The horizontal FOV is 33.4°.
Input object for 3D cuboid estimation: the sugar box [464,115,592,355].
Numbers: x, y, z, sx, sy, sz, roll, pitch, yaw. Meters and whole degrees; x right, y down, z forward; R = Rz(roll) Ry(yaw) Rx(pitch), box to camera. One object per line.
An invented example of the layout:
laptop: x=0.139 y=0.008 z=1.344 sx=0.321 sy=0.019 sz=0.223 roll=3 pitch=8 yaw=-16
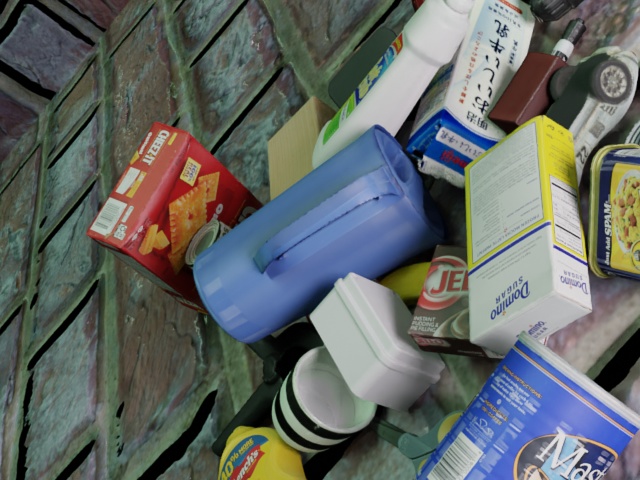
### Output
sugar box: x=0.160 y=-0.005 z=0.839 sx=0.094 sy=0.048 sz=0.176 roll=-38 pitch=39 yaw=43

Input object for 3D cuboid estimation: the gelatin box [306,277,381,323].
gelatin box: x=0.019 y=0.053 z=1.142 sx=0.089 sy=0.030 sz=0.073 roll=-50 pitch=28 yaw=11

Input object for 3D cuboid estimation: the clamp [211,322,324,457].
clamp: x=-0.045 y=0.148 z=1.113 sx=0.210 sy=0.036 sz=0.164 roll=-8 pitch=71 yaw=47

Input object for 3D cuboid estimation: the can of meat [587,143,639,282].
can of meat: x=0.245 y=-0.016 z=0.775 sx=0.084 sy=0.057 sz=0.102 roll=17 pitch=110 yaw=60

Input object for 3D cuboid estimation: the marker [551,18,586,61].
marker: x=0.230 y=-0.169 z=1.061 sx=0.121 sy=0.020 sz=0.020 roll=-58 pitch=26 yaw=-7

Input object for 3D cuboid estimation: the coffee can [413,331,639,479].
coffee can: x=0.141 y=0.149 z=0.739 sx=0.140 sy=0.102 sz=0.103 roll=-54 pitch=26 yaw=3

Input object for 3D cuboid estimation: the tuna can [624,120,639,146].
tuna can: x=0.282 y=-0.072 z=0.841 sx=0.086 sy=0.033 sz=0.086 roll=-40 pitch=30 yaw=28

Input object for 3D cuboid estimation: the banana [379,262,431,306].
banana: x=0.102 y=0.052 z=0.995 sx=0.069 sy=0.037 sz=0.198 roll=-59 pitch=26 yaw=-9

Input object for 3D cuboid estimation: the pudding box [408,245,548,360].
pudding box: x=0.139 y=0.052 z=0.889 sx=0.114 sy=0.039 sz=0.090 roll=4 pitch=59 yaw=31

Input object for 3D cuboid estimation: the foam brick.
foam brick: x=0.209 y=-0.132 z=1.015 sx=0.078 sy=0.053 sz=0.051 roll=-58 pitch=26 yaw=-3

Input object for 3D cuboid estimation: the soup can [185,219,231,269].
soup can: x=-0.104 y=0.028 z=1.295 sx=0.069 sy=0.102 sz=0.068 roll=-40 pitch=29 yaw=28

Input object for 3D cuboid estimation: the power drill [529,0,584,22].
power drill: x=0.268 y=-0.328 z=1.107 sx=0.185 sy=0.057 sz=0.188 roll=-39 pitch=43 yaw=16

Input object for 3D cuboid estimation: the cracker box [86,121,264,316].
cracker box: x=-0.169 y=-0.022 z=1.337 sx=0.072 sy=0.213 sz=0.164 roll=20 pitch=75 yaw=36

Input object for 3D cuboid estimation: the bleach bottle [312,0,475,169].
bleach bottle: x=0.081 y=-0.164 z=1.090 sx=0.251 sy=0.068 sz=0.102 roll=-53 pitch=11 yaw=38

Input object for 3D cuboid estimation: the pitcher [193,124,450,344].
pitcher: x=-0.007 y=0.001 z=1.054 sx=0.243 sy=0.149 sz=0.145 roll=-32 pitch=36 yaw=16

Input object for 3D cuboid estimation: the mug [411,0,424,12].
mug: x=0.152 y=-0.253 z=1.228 sx=0.081 sy=0.093 sz=0.117 roll=-94 pitch=15 yaw=-46

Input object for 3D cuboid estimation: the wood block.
wood block: x=0.002 y=-0.065 z=1.241 sx=0.091 sy=0.090 sz=0.206 roll=-43 pitch=29 yaw=23

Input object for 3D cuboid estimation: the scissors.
scissors: x=0.088 y=0.161 z=0.902 sx=0.096 sy=0.016 sz=0.202 roll=-63 pitch=23 yaw=12

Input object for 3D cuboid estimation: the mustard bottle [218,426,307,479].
mustard bottle: x=-0.055 y=0.234 z=1.019 sx=0.096 sy=0.058 sz=0.192 roll=-55 pitch=25 yaw=9

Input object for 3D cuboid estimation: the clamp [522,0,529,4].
clamp: x=0.243 y=-0.314 z=1.190 sx=0.120 sy=0.039 sz=0.171 roll=-27 pitch=41 yaw=49
